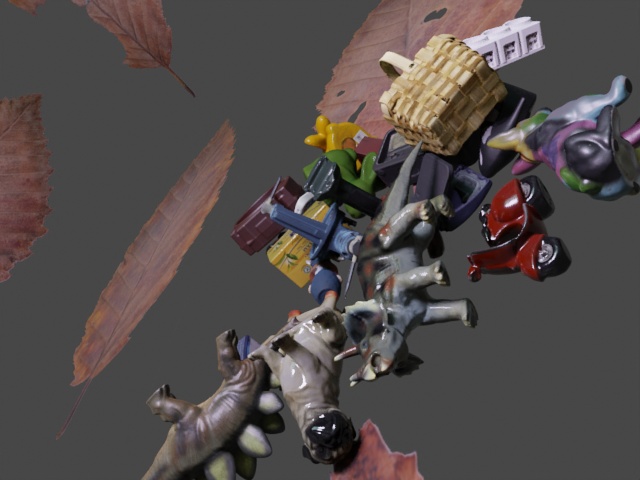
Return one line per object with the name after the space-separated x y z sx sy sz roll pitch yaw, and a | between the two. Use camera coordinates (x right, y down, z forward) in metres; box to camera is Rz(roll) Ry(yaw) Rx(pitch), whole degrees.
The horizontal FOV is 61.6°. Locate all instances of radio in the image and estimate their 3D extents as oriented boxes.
0.218 -0.187 1.079 0.230 0.073 0.131 -15 40 49 | radio

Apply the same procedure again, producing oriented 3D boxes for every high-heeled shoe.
0.326 -0.206 0.978 0.249 0.086 0.145 -63 -7 -65 | high-heeled shoe

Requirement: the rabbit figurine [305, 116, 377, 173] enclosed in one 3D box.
0.043 -0.232 1.361 0.122 0.162 0.173 -62 9 -3 | rabbit figurine

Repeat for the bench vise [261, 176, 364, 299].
0.003 -0.013 1.002 0.224 0.241 0.128 -94 29 -75 | bench vise

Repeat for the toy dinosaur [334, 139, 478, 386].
0.112 0.039 0.806 0.192 0.131 0.405 -24 44 29 | toy dinosaur

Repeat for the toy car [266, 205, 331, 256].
-0.047 -0.015 1.272 0.202 0.053 0.089 -34 13 29 | toy car

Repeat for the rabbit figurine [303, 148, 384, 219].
0.072 -0.117 1.185 0.159 0.121 0.170 -35 54 -4 | rabbit figurine

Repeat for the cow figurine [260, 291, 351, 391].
-0.033 0.182 0.943 0.195 0.085 0.127 -30 24 32 | cow figurine

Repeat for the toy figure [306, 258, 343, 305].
0.007 0.074 1.057 0.154 0.064 0.057 -101 20 -65 | toy figure

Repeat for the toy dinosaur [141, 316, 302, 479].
-0.183 0.307 0.850 0.471 0.199 0.105 -45 -16 -6 | toy dinosaur

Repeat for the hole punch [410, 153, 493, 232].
0.222 -0.079 0.926 0.142 0.092 0.115 -122 43 -61 | hole punch

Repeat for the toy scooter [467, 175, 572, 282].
0.263 -0.005 0.751 0.135 0.075 0.184 -30 35 32 | toy scooter

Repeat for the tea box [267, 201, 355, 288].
-0.021 0.006 1.148 0.169 0.098 0.068 -48 20 3 | tea box

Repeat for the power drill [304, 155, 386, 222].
0.076 -0.070 0.979 0.086 0.207 0.232 -55 22 8 | power drill

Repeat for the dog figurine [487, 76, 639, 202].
0.342 -0.125 0.768 0.219 0.108 0.191 -14 44 56 | dog figurine

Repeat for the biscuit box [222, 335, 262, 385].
-0.144 0.275 1.005 0.063 0.059 0.203 -37 27 20 | biscuit box

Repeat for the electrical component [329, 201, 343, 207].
0.042 -0.117 1.295 0.078 0.045 0.102 30 81 35 | electrical component

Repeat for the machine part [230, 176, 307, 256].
-0.132 -0.067 1.396 0.201 0.087 0.201 -41 11 15 | machine part

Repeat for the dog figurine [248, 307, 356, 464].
0.009 0.209 0.795 0.172 0.190 0.121 -29 -7 -32 | dog figurine
